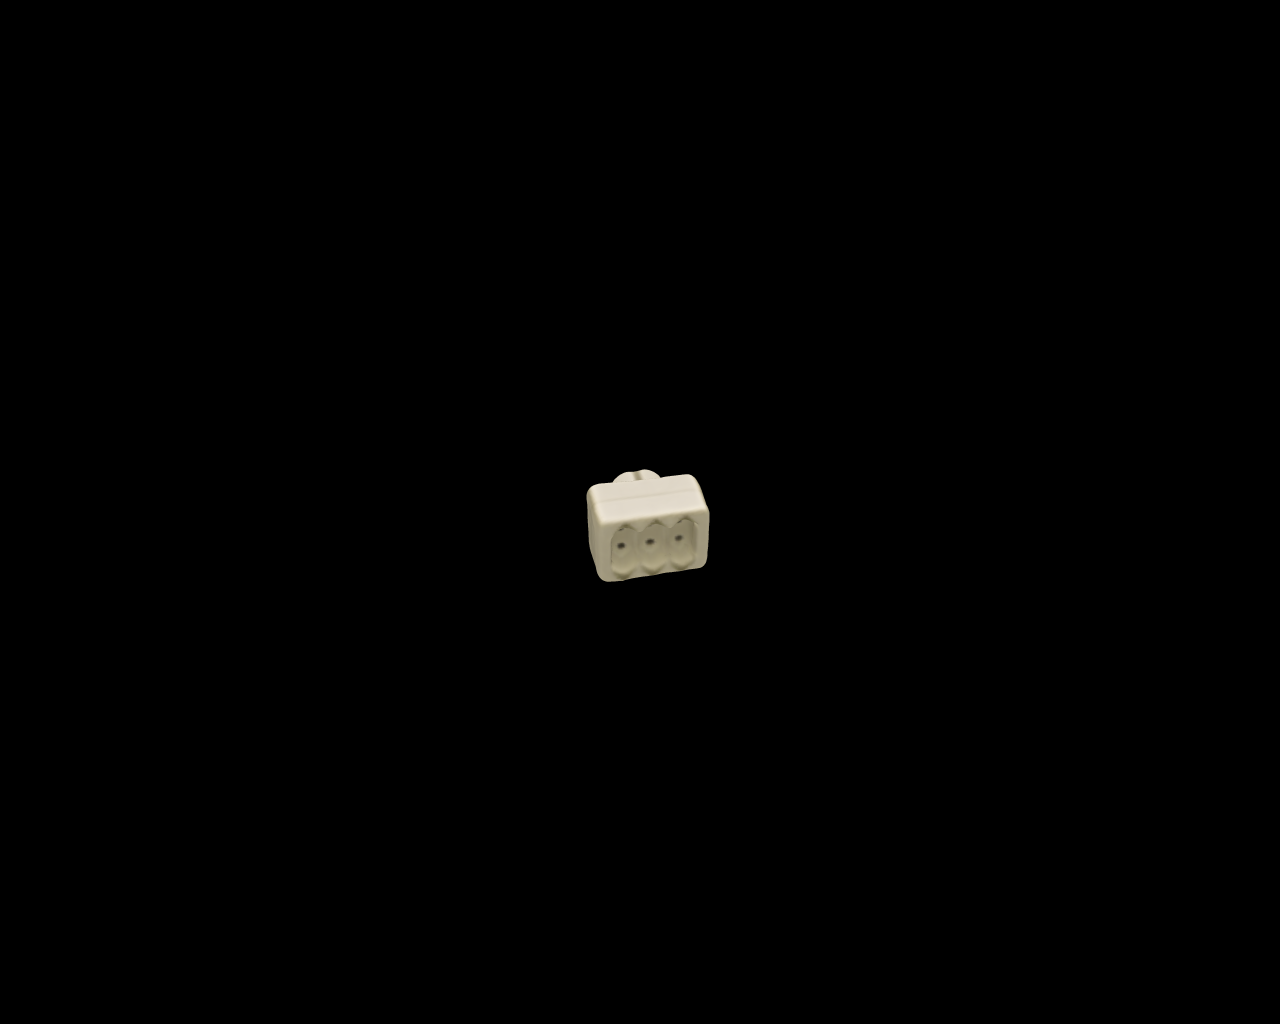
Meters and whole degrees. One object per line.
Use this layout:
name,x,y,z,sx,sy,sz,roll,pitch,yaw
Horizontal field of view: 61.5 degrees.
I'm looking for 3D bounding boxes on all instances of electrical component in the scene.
electrical component,0.001,-0.003,0.650,0.066,0.047,0.077,-7,39,-9
